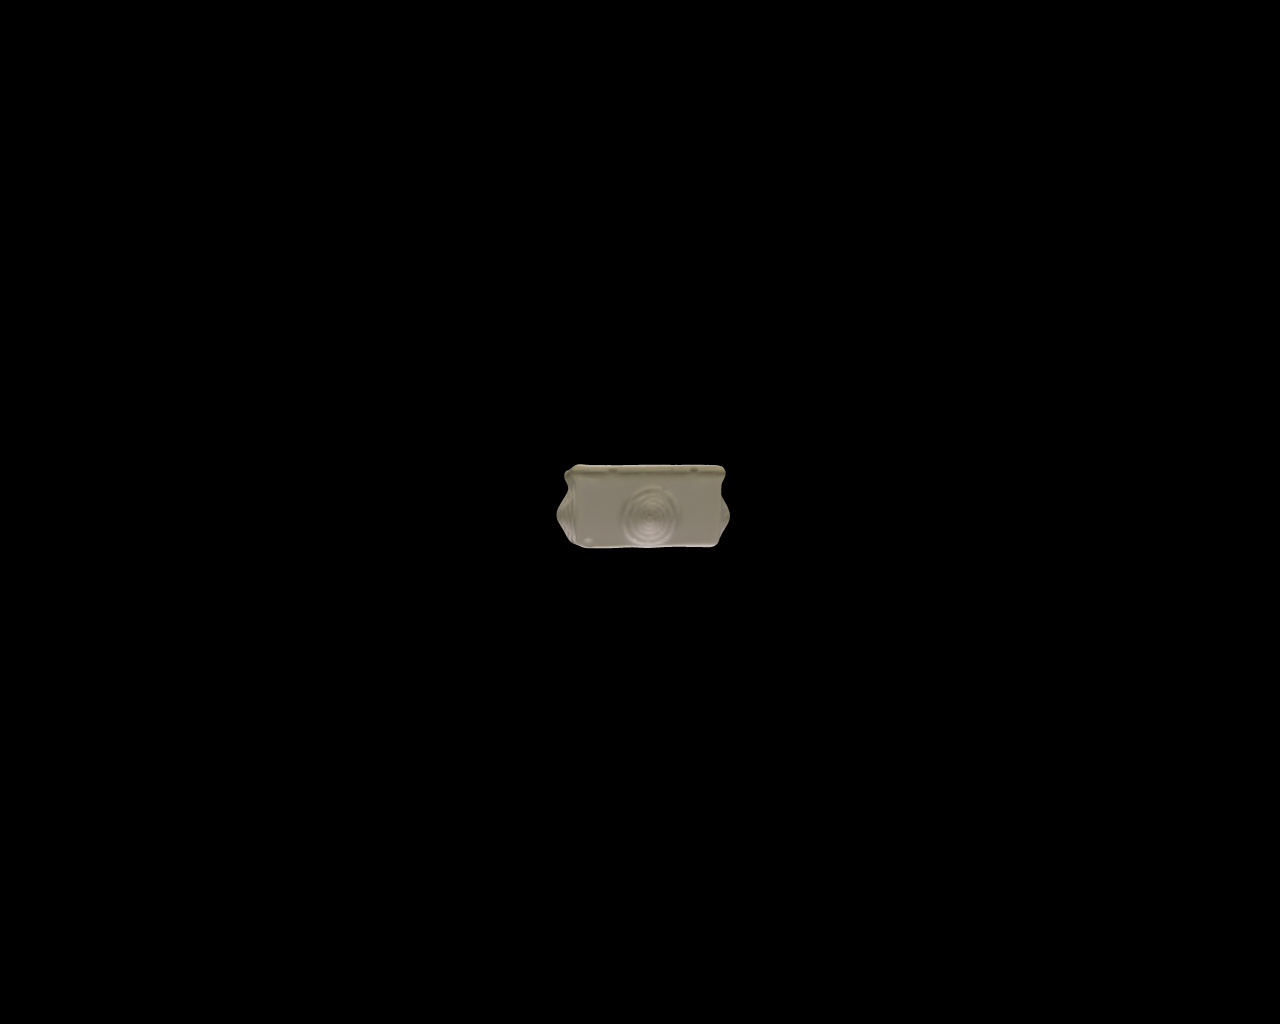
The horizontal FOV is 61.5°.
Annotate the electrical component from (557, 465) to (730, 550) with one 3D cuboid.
[{"bbox_3d":[0.001,-0.003,0.650,0.100,0.048,0.099,0,0,-7],"label":"electrical component"}]
